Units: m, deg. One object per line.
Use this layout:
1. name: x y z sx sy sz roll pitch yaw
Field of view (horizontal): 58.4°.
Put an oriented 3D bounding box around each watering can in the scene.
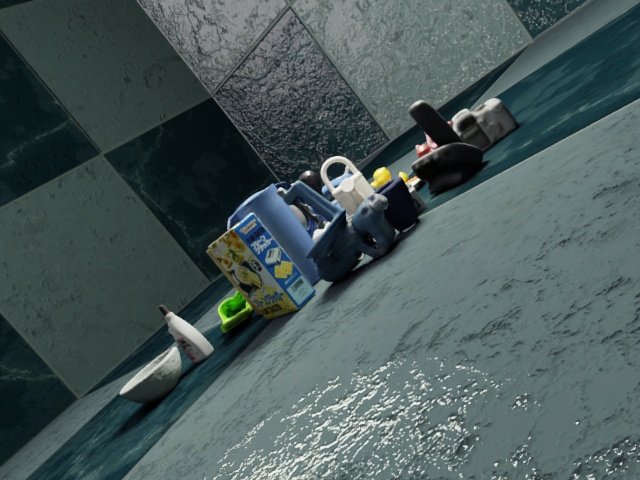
1. watering can: 0.083 -0.143 1.566 0.101 0.194 0.172 -41 8 -16

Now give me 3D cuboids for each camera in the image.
1. camera: 0.361 -0.265 1.321 0.143 0.101 0.137 -36 7 16

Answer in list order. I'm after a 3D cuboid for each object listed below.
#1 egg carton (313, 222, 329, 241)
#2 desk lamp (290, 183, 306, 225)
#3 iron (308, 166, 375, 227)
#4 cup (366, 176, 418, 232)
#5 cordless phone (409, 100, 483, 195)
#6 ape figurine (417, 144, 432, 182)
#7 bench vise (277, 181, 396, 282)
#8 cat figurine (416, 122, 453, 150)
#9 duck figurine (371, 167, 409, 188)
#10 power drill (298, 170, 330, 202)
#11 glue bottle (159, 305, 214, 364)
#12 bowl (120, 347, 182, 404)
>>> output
1. egg carton: 0.014 0.005 1.482 0.150 0.069 0.107 -33 9 36
2. desk lamp: -0.096 -0.028 1.656 0.203 0.213 0.118 -39 7 -2
3. iron: 0.041 -0.107 1.768 0.258 0.141 0.119 -36 8 20
4. cup: 0.155 -0.071 1.148 0.091 0.095 0.118 -33 9 35
5. cordless phone: 0.235 -0.200 1.198 0.094 0.185 0.147 -43 9 -31
6. ape figurine: 0.260 -0.183 1.348 0.077 0.092 0.076 -36 8 21
7. bench vise: 0.030 -0.047 1.114 0.207 0.220 0.121 -37 8 14
8. cat figurine: 0.291 -0.239 1.436 0.067 0.118 0.127 -43 9 -31
9. duck figurine: 0.191 -0.164 1.599 0.104 0.086 0.078 -35 8 28
10. power drill: 0.010 -0.107 1.643 0.075 0.208 0.229 -39 7 -6
11. glue bottle: -0.341 0.229 1.419 0.078 0.173 0.037 -32 10 41
12. bowl: -0.393 0.339 1.381 0.167 0.075 0.167 -38 7 6
